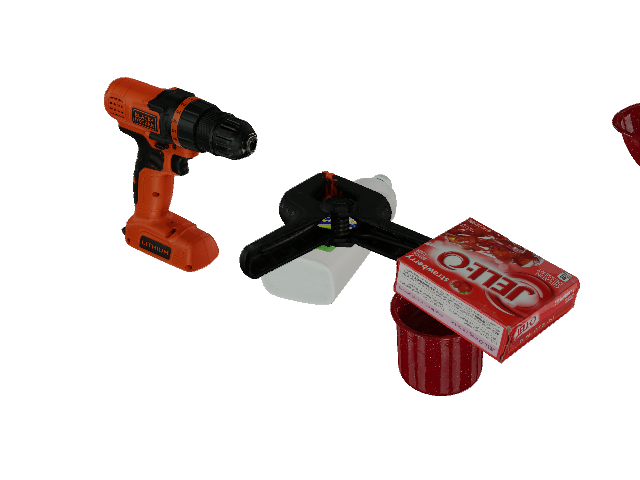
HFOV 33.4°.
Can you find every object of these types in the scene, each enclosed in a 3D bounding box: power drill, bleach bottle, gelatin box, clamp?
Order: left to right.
[{"bbox_3d":[-0.143,-0.064,1.103,0.185,0.188,0.057,23,35,29],"label":"power drill"},{"bbox_3d":[0.024,-0.016,1.344,0.103,0.068,0.250,11,35,22],"label":"bleach bottle"},{"bbox_3d":[0.025,-0.012,0.869,0.164,0.036,0.210,4,20,1],"label":"clamp"},{"bbox_3d":[0.102,0.028,0.659,0.073,0.030,0.089,-27,47,-37],"label":"gelatin box"}]

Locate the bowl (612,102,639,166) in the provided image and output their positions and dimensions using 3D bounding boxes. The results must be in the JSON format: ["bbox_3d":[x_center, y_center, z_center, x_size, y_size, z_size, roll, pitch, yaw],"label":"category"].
[{"bbox_3d":[0.349,-0.086,0.971,0.162,0.055,0.162,-5,22,2],"label":"bowl"}]

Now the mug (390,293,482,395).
[{"bbox_3d":[0.117,0.086,1.026,0.093,0.081,0.117,6,37,14],"label":"mug"}]
